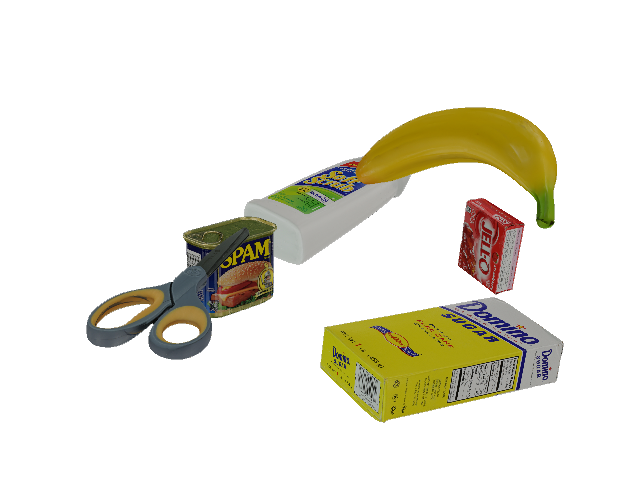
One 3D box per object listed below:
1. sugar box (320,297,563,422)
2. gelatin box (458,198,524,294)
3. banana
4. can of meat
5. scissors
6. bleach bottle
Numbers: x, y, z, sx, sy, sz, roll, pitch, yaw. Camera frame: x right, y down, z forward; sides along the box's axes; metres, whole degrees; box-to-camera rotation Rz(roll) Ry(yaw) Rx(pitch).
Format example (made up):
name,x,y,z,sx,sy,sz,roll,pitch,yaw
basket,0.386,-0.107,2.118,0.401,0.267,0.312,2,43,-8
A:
name,x,y,z,sx,sy,sz,roll,pitch,yaw
sugar box,0.099,0.092,0.865,0.175,0.048,0.093,-10,28,-28
gelatin box,0.195,0.006,1.230,0.030,0.089,0.073,-12,32,-28
banana,0.094,-0.059,0.724,0.037,0.069,0.198,39,-11,-33
can of meat,-0.096,0.028,1.143,0.101,0.084,0.058,-17,26,-42
scissors,-0.087,0.039,0.809,0.096,0.016,0.201,23,33,31
bleach bottle,0.025,-0.060,1.355,0.103,0.068,0.250,25,43,34
